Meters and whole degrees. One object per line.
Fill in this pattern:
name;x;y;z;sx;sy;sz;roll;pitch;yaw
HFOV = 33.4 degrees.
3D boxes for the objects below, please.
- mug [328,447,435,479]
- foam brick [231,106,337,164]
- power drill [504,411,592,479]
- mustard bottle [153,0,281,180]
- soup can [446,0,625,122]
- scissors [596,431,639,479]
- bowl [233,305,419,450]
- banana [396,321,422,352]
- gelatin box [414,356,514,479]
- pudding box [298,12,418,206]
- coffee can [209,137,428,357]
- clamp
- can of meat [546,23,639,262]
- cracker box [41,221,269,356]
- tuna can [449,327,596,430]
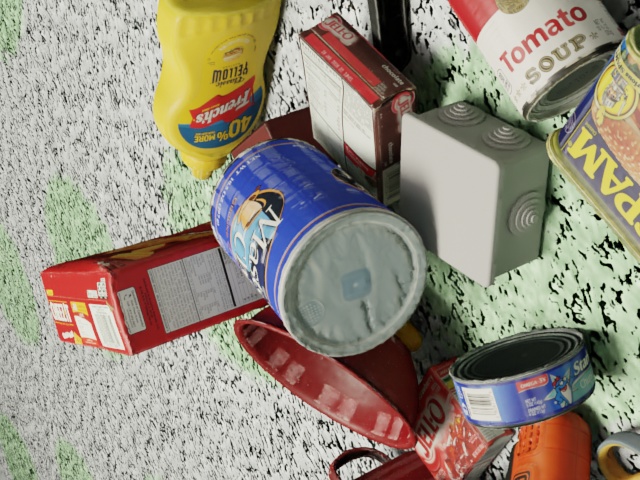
mug;0.056;0.215;0.868;0.117;0.081;0.093;45;143;36
foam brick;-0.028;-0.068;0.857;0.078;0.052;0.051;-29;83;60
power drill;0.108;0.217;0.706;0.188;0.057;0.184;-38;30;53
mustard bottle;-0.090;-0.125;0.879;0.058;0.096;0.192;50;145;30
soup can;0.112;-0.123;0.573;0.102;0.068;0.069;60;150;16
scissors;0.216;0.147;0.584;0.096;0.016;0.202;62;164;-4
bowl;0.016;0.088;0.796;0.162;0.055;0.162;31;161;12
banana;0.019;0.073;0.892;0.069;0.037;0.198;49;153;-7
gelatin box;0.099;0.142;0.803;0.073;0.030;0.089;54;147;25
pudding box;0.028;-0.087;0.738;0.090;0.039;0.113;50;161;31
coffee can;-0.005;0.001;0.725;0.140;0.102;0.103;-135;35;-55
clamp;0.039;-0.192;0.683;0.171;0.039;0.120;63;147;9
can of meat;0.174;-0.048;0.530;0.102;0.057;0.084;55;145;23
cracker box;-0.097;0.023;0.866;0.164;0.213;0.072;-3;105;59
tuna can;0.126;0.085;0.664;0.086;0.086;0.034;-4;106;60
